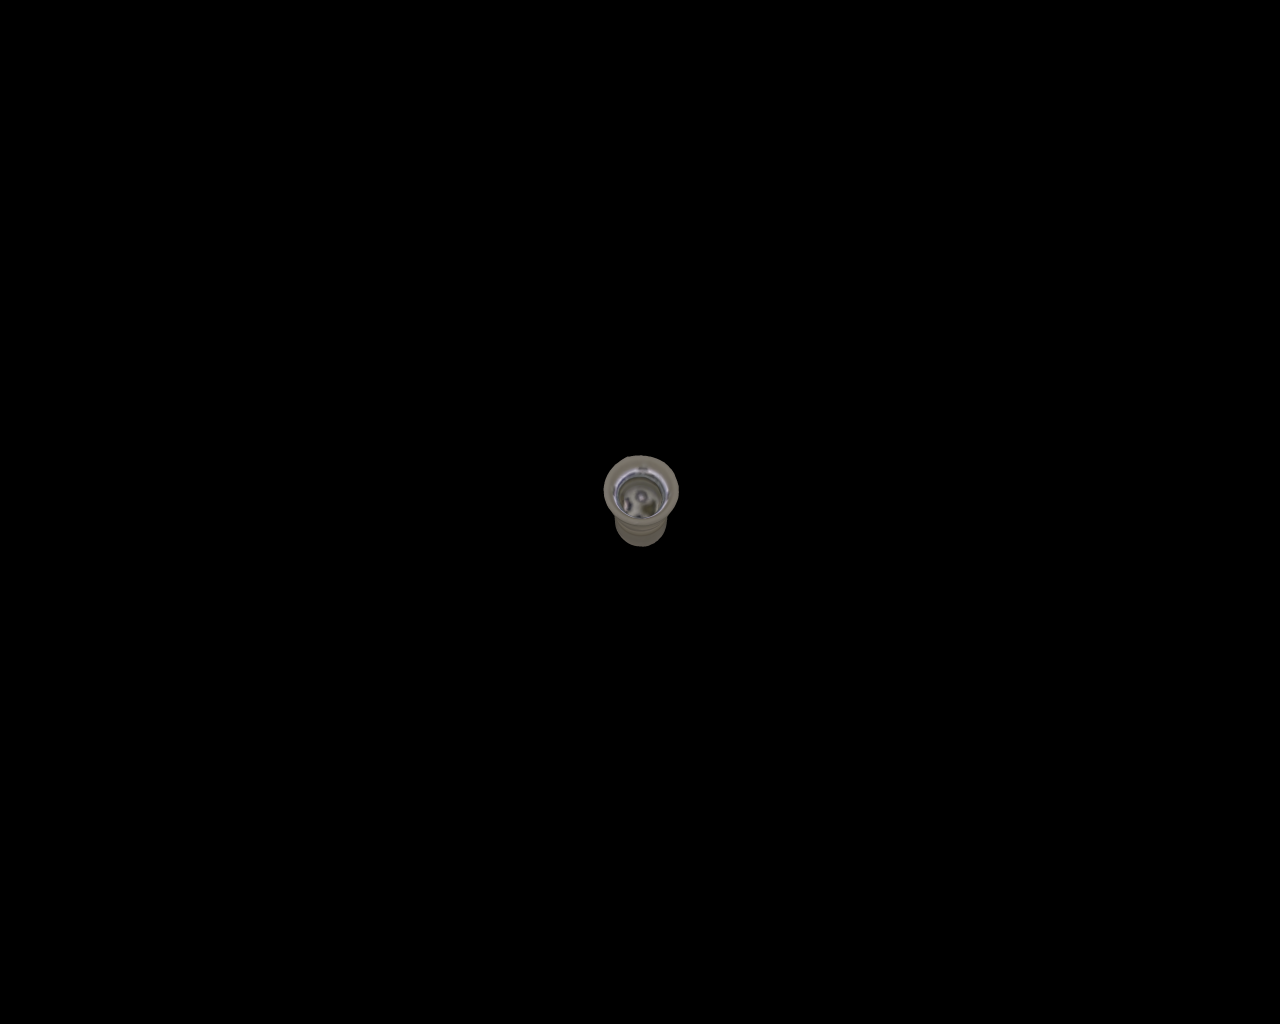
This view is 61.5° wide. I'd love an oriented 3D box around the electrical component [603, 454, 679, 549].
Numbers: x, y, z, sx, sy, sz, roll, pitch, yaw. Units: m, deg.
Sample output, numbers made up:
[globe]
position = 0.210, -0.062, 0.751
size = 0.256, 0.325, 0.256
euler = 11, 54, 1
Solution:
[electrical component]
position = 0.001, -0.003, 0.650
size = 0.044, 0.044, 0.065
euler = 0, -20, 0
